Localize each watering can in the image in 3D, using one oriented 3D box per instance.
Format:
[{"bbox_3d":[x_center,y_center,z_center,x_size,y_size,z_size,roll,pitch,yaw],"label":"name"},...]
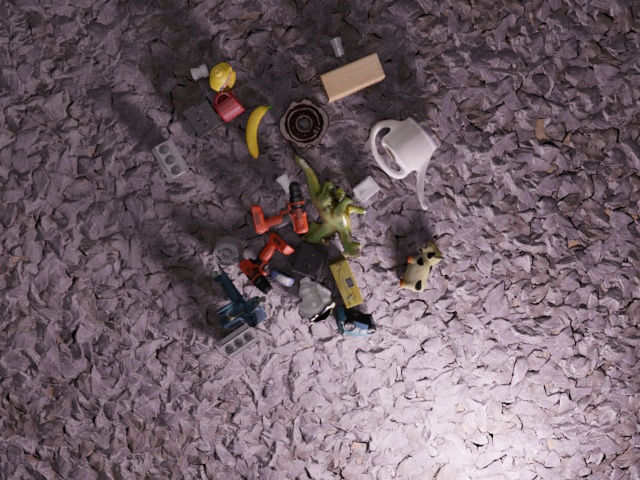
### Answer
[{"bbox_3d":[0.331,-0.296,1.822,0.346,0.224,0.104,49,1,-5],"label":"watering can"}]

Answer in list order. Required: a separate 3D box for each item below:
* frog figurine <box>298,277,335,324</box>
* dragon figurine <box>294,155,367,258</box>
[{"bbox_3d":[-0.027,0.216,1.871,0.162,0.136,0.121,52,12,30],"label":"frog figurine"},{"bbox_3d":[0.006,-0.092,1.838,0.241,0.412,0.122,-52,171,10],"label":"dragon figurine"}]
